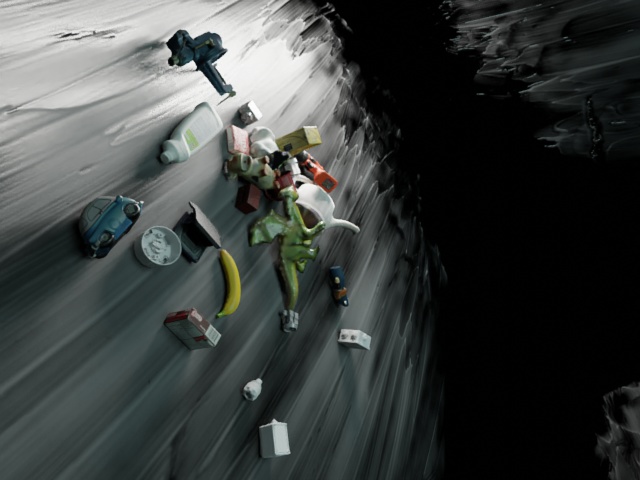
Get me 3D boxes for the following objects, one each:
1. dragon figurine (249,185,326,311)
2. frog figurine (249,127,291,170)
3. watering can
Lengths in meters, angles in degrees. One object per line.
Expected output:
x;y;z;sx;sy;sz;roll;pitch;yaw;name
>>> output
-0.125;0.015;1.669;0.241;0.121;0.416;24;72;-24;dragon figurine
-0.192;-0.311;1.746;0.161;0.120;0.139;43;35;20;frog figurine
0.006;-0.095;1.885;0.345;0.102;0.229;42;38;-13;watering can
